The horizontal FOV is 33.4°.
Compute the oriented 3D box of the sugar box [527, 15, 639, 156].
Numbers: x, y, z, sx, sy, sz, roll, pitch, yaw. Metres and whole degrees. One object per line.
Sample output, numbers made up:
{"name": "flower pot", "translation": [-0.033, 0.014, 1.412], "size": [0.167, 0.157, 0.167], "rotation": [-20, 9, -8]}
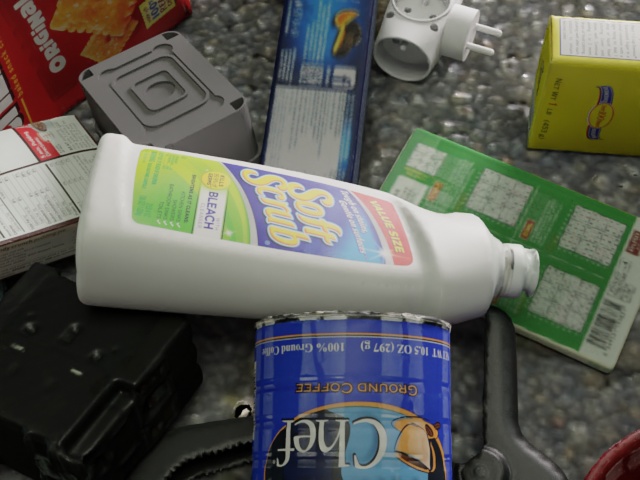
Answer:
{"name": "sugar box", "translation": [0.228, -0.093, 0.686], "size": [0.176, 0.093, 0.048], "rotation": [6, 60, 5]}

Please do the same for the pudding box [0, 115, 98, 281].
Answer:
{"name": "pudding box", "translation": [-0.181, -0.028, 0.666], "size": [0.113, 0.039, 0.090], "rotation": [-22, 60, -36]}

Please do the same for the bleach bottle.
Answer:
{"name": "bleach bottle", "translation": [-0.004, 0.001, 0.600], "size": [0.250, 0.068, 0.102], "rotation": [6, 42, -5]}

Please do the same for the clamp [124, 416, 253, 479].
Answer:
{"name": "clamp", "translation": [-0.100, 0.157, 0.573], "size": [0.165, 0.036, 0.209], "rotation": [36, 62, 27]}

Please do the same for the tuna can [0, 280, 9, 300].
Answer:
{"name": "tuna can", "translation": [-0.235, 0.038, 0.650], "size": [0.086, 0.034, 0.086], "rotation": [-1, 59, 1]}

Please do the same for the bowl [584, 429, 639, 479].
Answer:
{"name": "bowl", "translation": [0.203, 0.175, 0.545], "size": [0.162, 0.055, 0.162], "rotation": [-1, 59, 1]}

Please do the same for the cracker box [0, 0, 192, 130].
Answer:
{"name": "cracker box", "translation": [-0.187, -0.158, 0.693], "size": [0.072, 0.164, 0.213], "rotation": [35, 65, 22]}

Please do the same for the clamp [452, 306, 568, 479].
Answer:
{"name": "clamp", "translation": [0.094, 0.121, 0.586], "size": [0.120, 0.039, 0.171], "rotation": [-40, 67, 1]}

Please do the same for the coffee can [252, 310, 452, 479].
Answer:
{"name": "coffee can", "translation": [0.016, 0.112, 0.536], "size": [0.103, 0.103, 0.140], "rotation": [0, 77, 1]}
